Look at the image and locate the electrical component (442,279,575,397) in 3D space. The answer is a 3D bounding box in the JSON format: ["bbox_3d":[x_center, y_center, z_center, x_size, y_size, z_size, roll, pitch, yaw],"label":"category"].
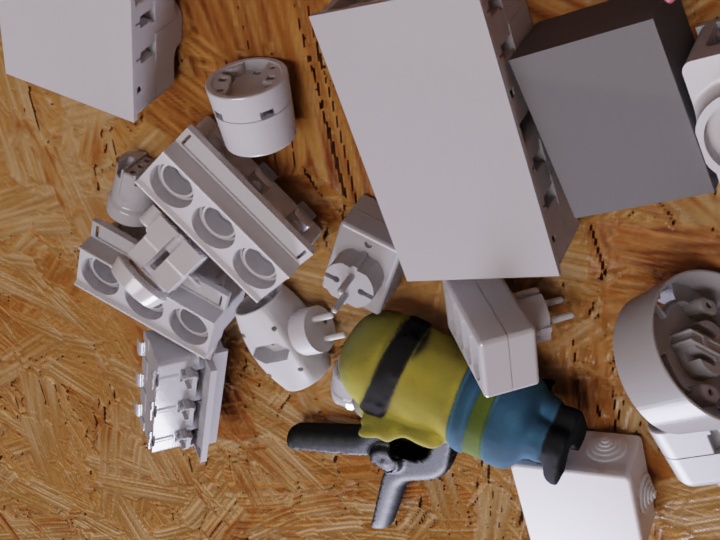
[{"bbox_3d":[0.105,0.034,0.721,0.076,0.083,0.047,-15,124,-6],"label":"electrical component"}]

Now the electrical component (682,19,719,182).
[{"bbox_3d":[0.253,-0.048,0.571,0.105,0.060,0.186,-9,119,35],"label":"electrical component"}]

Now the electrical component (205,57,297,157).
[{"bbox_3d":[-0.071,-0.108,0.718,0.055,0.055,0.047,9,132,24],"label":"electrical component"}]

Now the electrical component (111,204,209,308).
[{"bbox_3d":[-0.148,-0.005,0.789,0.055,0.048,0.066,-44,93,2],"label":"electrical component"}]

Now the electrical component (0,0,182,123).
[{"bbox_3d":[-0.176,-0.204,0.698,0.105,0.060,0.186,22,133,14],"label":"electrical component"}]

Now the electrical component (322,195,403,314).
[{"bbox_3d":[0.000,0.000,0.746,0.047,0.076,0.065,27,134,9],"label":"electrical component"}]

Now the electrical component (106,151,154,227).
[{"bbox_3d":[-0.171,-0.063,0.824,0.040,0.040,0.046,27,128,9],"label":"electrical component"}]

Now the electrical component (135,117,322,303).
[{"bbox_3d":[-0.091,-0.046,0.772,0.121,0.063,0.079,45,134,-9],"label":"electrical component"}]

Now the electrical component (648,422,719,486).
[{"bbox_3d":[0.246,0.105,0.702,0.095,0.053,0.059,-18,114,39],"label":"electrical component"}]

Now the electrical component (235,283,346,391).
[{"bbox_3d":[-0.046,0.049,0.836,0.079,0.043,0.077,-14,117,37],"label":"electrical component"}]

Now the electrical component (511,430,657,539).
[{"bbox_3d":[0.169,0.164,0.799,0.100,0.048,0.099,1,125,30],"label":"electrical component"}]

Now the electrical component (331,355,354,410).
[{"bbox_3d":[-0.005,0.079,0.842,0.035,0.035,0.061,19,130,17],"label":"electrical component"}]

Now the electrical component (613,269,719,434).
[{"bbox_3d":[0.206,0.051,0.655,0.099,0.099,0.064,48,140,-11],"label":"electrical component"}]

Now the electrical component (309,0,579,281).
[{"bbox_3d":[0.058,-0.088,0.653,0.105,0.060,0.186,-2,123,32],"label":"electrical component"}]

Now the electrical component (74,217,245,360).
[{"bbox_3d":[-0.156,0.008,0.853,0.121,0.063,0.078,29,134,7],"label":"electrical component"}]

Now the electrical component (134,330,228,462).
[{"bbox_3d":[-0.154,0.100,0.917,0.078,0.063,0.121,59,149,38],"label":"electrical component"}]
